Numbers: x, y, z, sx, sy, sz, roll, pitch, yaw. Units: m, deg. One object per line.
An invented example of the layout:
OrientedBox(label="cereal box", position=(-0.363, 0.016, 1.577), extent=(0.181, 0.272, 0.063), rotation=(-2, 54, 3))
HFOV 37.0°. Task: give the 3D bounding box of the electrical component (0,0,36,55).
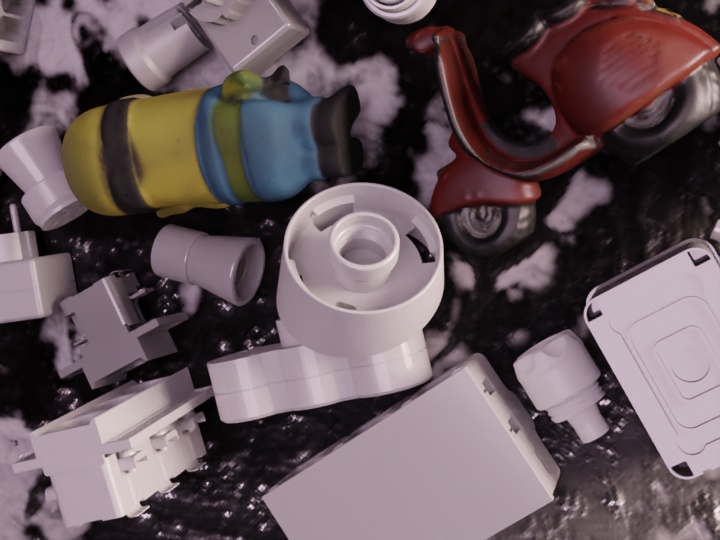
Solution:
OrientedBox(label="electrical component", position=(-0.259, -0.185, 0.706), extent=(0.077, 0.047, 0.065), rotation=(18, 100, 11))

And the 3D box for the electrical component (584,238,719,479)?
OrientedBox(label="electrical component", position=(0.183, 0.047, 0.595), extent=(0.078, 0.057, 0.113), rotation=(-30, 87, 17))

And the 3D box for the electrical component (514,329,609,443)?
OrientedBox(label="electrical component", position=(0.121, 0.069, 0.623), extent=(0.043, 0.043, 0.062), rotation=(-32, 87, 17))

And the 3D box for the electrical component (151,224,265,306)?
OrientedBox(label="electrical component", position=(-0.099, -0.006, 0.682), extent=(0.065, 0.044, 0.044), rotation=(14, 100, 19))

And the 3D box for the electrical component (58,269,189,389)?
OrientedBox(label="electrical component", position=(-0.160, 0.037, 0.704), extent=(0.081, 0.042, 0.063), rotation=(-28, 84, 17))

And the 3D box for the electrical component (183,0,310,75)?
OrientedBox(label="electrical component", position=(-0.082, -0.164, 0.640), extent=(0.047, 0.076, 0.083), rotation=(-36, 85, 17))

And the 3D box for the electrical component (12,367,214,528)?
OrientedBox(label="electrical component", position=(-0.143, 0.109, 0.664), extent=(0.079, 0.121, 0.063), rotation=(-14, 94, 18))

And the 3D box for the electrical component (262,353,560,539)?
OrientedBox(label="electrical component", position=(0.032, 0.128, 0.645), extent=(0.150, 0.062, 0.089), rotation=(-35, 86, 17))

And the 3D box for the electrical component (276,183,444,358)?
OrientedBox(label="electrical component", position=(0.000, 0.000, 0.623), extent=(0.099, 0.064, 0.099), rotation=(1, 57, -1))

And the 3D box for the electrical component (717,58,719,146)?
OrientedBox(label="electrical component", position=(0.225, -0.090, 0.574), extent=(0.077, 0.043, 0.079), rotation=(-41, 75, 20))

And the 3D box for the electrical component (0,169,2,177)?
OrientedBox(label="electrical component", position=(-0.299, -0.065, 0.727), extent=(0.096, 0.061, 0.061), rotation=(31, 104, 19))

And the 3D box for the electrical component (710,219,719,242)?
OrientedBox(label="electrical component", position=(0.223, -0.011, 0.588), extent=(0.061, 0.035, 0.035), rotation=(24, 102, 16))

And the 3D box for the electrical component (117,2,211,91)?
OrientedBox(label="electrical component", position=(-0.122, -0.141, 0.675), extent=(0.046, 0.040, 0.040), rotation=(-30, 87, 12))

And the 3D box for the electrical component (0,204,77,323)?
OrientedBox(label="electrical component", position=(-0.233, -0.005, 0.718), extent=(0.066, 0.047, 0.076), rotation=(-8, 93, 17))

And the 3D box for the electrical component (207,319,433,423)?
OrientedBox(label="electrical component", position=(-0.030, 0.044, 0.660), extent=(0.138, 0.052, 0.073), rotation=(-13, 92, 17))

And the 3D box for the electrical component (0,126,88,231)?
OrientedBox(label="electrical component", position=(-0.205, -0.060, 0.705), extent=(0.045, 0.045, 0.055), rotation=(-34, 86, 17))

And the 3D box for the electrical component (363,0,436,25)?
OrientedBox(label="electrical component", position=(0.020, -0.165, 0.617), extent=(0.043, 0.062, 0.043), rotation=(2, 96, 16))
